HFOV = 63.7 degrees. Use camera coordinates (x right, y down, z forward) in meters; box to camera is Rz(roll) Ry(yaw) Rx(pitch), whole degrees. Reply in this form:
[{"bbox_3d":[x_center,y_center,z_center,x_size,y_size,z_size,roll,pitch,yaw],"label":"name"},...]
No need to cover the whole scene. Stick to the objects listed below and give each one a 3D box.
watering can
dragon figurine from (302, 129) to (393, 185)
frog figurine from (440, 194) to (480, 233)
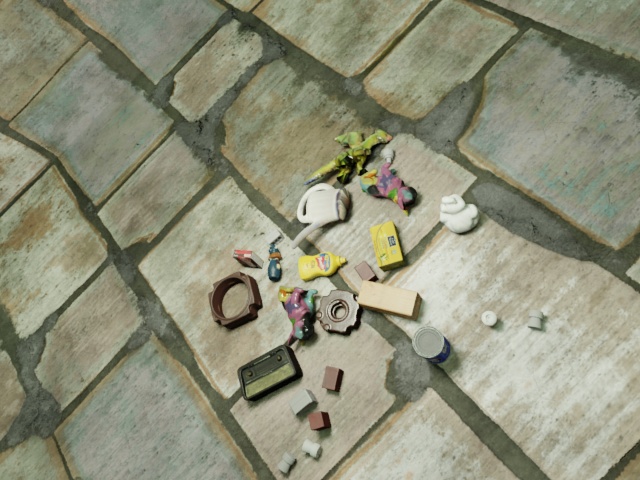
[{"bbox_3d":[0.006,-0.105,2.082,0.224,0.102,0.356,-6,47,22],"label":"watering can"},{"bbox_3d":[0.110,-0.370,2.192,0.409,0.119,0.249,-15,42,13],"label":"dragon figurine"},{"bbox_3d":[0.499,-0.097,1.853,0.137,0.157,0.125,-2,69,23],"label":"frog figurine"}]
